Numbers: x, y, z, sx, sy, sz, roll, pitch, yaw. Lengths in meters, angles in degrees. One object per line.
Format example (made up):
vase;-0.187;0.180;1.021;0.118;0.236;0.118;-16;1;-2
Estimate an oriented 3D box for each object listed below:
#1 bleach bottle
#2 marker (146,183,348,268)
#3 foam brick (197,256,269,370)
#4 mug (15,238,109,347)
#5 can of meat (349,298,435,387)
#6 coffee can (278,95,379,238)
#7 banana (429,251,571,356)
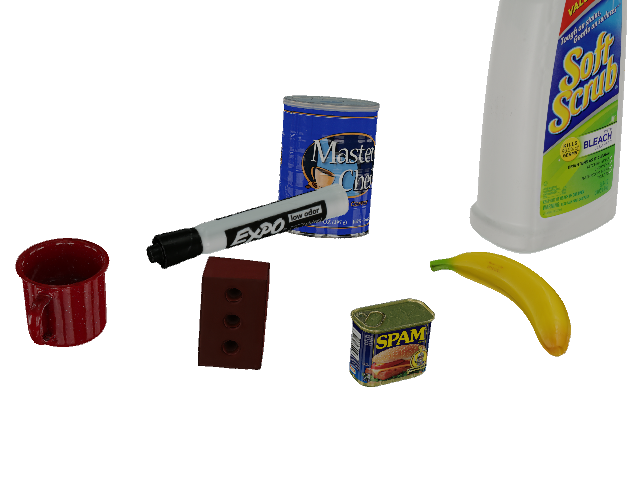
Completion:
bleach bottle;0.148;-0.122;0.679;0.102;0.251;0.068;-19;32;-26
marker;-0.040;-0.008;0.597;0.120;0.020;0.020;-17;8;-25
foam brick;-0.070;0.058;0.866;0.053;0.078;0.051;4;15;0
mug;-0.266;0.062;1.091;0.093;0.081;0.117;9;32;8
can of meat;0.086;0.127;1.317;0.102;0.084;0.057;-9;29;-24
coffee can;0.007;-0.081;1.148;0.103;0.140;0.103;4;12;-1
banana;0.193;0.055;1.060;0.069;0.037;0.198;-33;36;-16
